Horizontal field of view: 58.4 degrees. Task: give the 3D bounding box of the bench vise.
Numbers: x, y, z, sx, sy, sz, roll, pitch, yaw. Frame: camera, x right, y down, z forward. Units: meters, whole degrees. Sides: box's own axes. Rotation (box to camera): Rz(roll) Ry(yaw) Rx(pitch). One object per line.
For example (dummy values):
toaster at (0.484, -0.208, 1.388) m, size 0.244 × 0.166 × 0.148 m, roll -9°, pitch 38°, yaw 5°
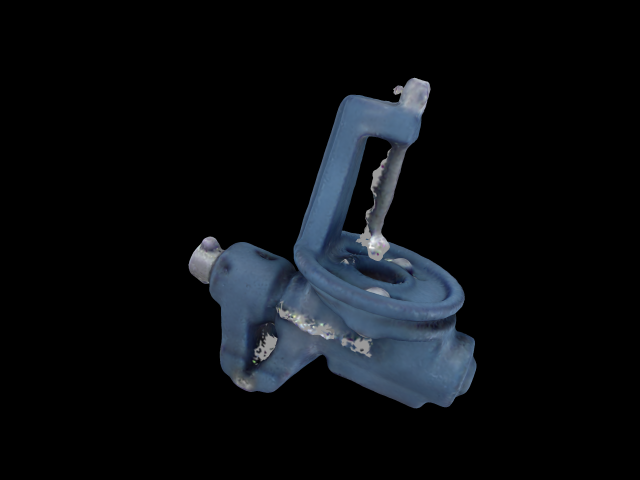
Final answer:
bench vise at (0.003, 0.004, 0.388) m, size 0.207 × 0.220 × 0.121 m, roll 0°, pitch 15°, yaw 1°
